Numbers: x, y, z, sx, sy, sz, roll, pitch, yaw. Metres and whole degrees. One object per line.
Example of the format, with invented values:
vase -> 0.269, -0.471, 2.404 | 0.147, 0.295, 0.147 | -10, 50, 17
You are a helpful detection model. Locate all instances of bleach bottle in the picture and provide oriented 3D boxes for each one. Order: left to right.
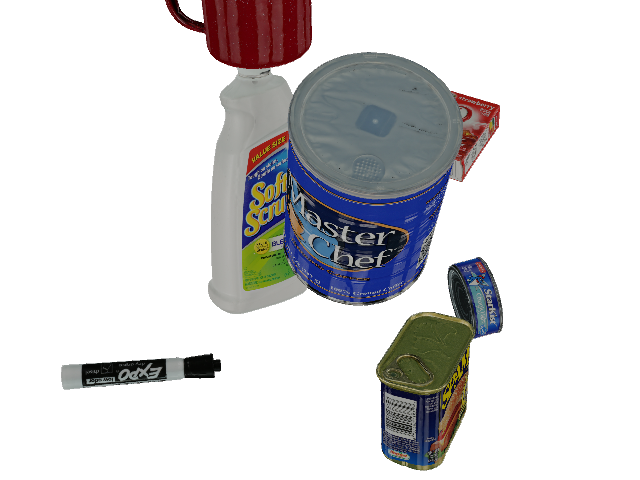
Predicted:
bleach bottle -> -0.066, -0.059, 1.039 | 0.102, 0.251, 0.068 | -16, 29, -26

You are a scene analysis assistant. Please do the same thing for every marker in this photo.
marker -> -0.137, 0.101, 0.821 | 0.121, 0.020, 0.020 | -4, 0, -4

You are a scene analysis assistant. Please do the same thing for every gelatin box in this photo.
gelatin box -> 0.098, -0.096, 0.911 | 0.089, 0.073, 0.030 | 22, -34, 24

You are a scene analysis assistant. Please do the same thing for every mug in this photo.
mug -> -0.060, -0.181, 0.801 | 0.117, 0.081, 0.093 | 1, 36, 5

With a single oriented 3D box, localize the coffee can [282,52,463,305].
coffee can -> 0.028, -0.035, 0.679 | 0.102, 0.103, 0.140 | 0, -30, -3

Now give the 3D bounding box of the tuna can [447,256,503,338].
tuna can -> 0.168, 0.063, 1.165 | 0.033, 0.086, 0.086 | -14, 2, -7

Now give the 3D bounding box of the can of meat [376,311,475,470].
can of meat -> 0.085, 0.121, 0.857 | 0.057, 0.084, 0.102 | 11, 33, 21
